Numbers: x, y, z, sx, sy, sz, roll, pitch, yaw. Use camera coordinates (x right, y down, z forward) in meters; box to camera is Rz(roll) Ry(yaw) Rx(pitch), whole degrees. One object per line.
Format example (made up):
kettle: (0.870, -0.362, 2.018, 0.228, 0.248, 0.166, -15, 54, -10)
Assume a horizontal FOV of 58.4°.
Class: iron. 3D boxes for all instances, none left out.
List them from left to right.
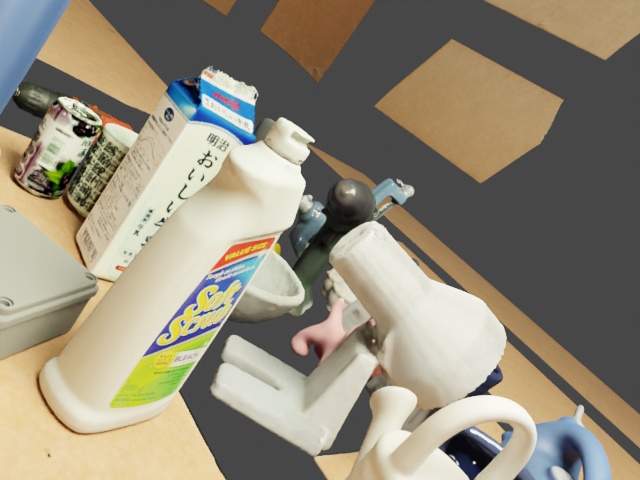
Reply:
iron: (0.295, 0.298, 0.682, 0.118, 0.141, 0.258, 37, 14, 1)

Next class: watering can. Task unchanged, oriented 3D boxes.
watering can: (0.068, 0.178, 0.406, 0.101, 0.194, 0.172, 22, 20, -46)

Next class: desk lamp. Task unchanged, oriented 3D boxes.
desk lamp: (0.039, 0.101, 0.551, 0.203, 0.213, 0.118, 34, 14, -12)

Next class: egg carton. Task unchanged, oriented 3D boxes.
egg carton: (0.074, 0.103, 0.937, 0.151, 0.069, 0.107, 32, 14, -20)

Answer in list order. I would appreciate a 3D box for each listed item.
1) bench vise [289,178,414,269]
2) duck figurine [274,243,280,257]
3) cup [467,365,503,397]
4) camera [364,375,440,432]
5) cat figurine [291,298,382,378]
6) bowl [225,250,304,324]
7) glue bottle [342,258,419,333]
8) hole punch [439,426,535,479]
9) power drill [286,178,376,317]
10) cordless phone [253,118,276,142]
bench vise: (0.062, -0.034, 1.040, 0.208, 0.219, 0.121, 24, 18, -41)
duck figurine: (-0.088, -0.018, 0.899, 0.078, 0.086, 0.104, 20, 22, -51)
cup: (0.207, 0.207, 0.864, 0.118, 0.095, 0.091, 22, 20, -46)
camera: (0.136, 0.182, 0.760, 0.137, 0.100, 0.143, 30, 15, -27)
cat figurine: (0.040, 0.124, 0.680, 0.067, 0.117, 0.127, 24, 19, -43)
bowl: (-0.105, 0.045, 0.673, 0.168, 0.074, 0.167, 34, 14, -9)
glue bottle: (0.073, 0.093, 0.744, 0.037, 0.173, 0.078, 24, 19, -43)
hole punch: (0.181, 0.254, 0.655, 0.108, 0.091, 0.101, 40, 14, 12)
power drill: (0.007, 0.003, 0.808, 0.075, 0.208, 0.230, 38, 14, 7)
cordless phone: (-0.145, -0.133, 0.931, 0.147, 0.185, 0.094, 39, 14, 12)
